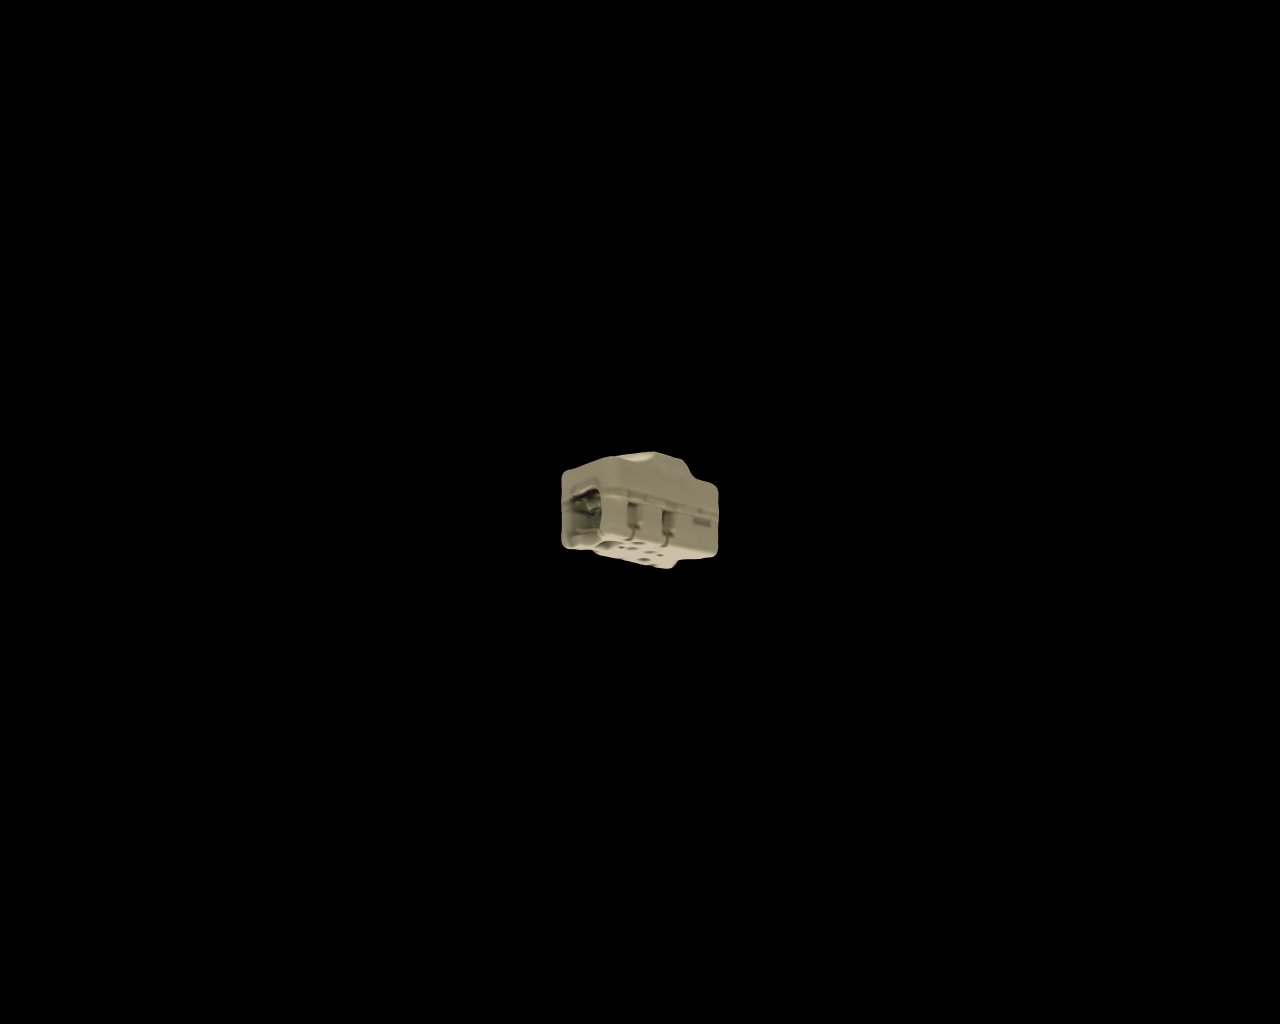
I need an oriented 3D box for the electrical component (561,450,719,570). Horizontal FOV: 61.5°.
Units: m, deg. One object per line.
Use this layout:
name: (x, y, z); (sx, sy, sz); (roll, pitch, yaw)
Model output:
electrical component: (0.001, -0.003, 0.650); (0.089, 0.056, 0.050); (14, -22, -40)
